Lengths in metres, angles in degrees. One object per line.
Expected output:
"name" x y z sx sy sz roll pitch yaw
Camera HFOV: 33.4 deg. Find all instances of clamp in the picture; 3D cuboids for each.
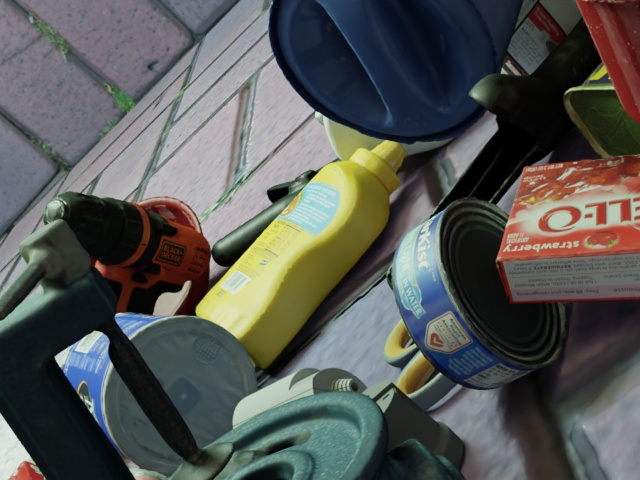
"clamp" -0.016 -0.030 0.886 0.172 0.039 0.120 -24 22 46
"clamp" 0.115 -0.060 0.605 0.209 0.036 0.165 -38 -19 -42

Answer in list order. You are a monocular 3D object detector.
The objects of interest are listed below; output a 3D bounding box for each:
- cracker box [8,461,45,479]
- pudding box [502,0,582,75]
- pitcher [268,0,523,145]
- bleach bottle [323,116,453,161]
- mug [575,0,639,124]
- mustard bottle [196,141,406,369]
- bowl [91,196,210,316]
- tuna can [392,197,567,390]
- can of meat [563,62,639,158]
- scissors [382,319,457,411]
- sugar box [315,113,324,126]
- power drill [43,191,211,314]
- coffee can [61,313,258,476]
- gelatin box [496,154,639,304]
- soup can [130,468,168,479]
"cracker box" -0.240 0.267 0.721 0.213 0.072 0.164 -50 17 -9
"pudding box" 0.146 -0.179 0.770 0.113 0.090 0.039 -52 19 -16
"pitcher" 0.072 -0.190 0.642 0.149 0.145 0.242 -29 28 48
"bleach bottle" 0.052 -0.158 0.891 0.102 0.068 0.251 -13 34 10
"mug" 0.145 -0.102 0.437 0.093 0.081 0.117 -37 36 0
"mustard bottle" -0.005 0.001 0.776 0.191 0.058 0.096 -49 22 -8
"bowl" -0.156 0.042 0.987 0.162 0.055 0.162 -19 54 27
"tuna can" 0.074 0.025 0.495 0.034 0.086 0.086 -34 21 39
"can of meat" 0.183 -0.081 0.515 0.084 0.057 0.102 -48 23 -13
"scissors" 0.101 0.010 0.583 0.201 0.016 0.096 -50 18 -12
"sugar box" 0.073 -0.175 1.008 0.176 0.048 0.093 -42 19 24
"power drill" -0.174 0.060 0.840 0.057 0.184 0.187 24 91 31
"coffee can" -0.116 0.103 0.740 0.102 0.102 0.140 -52 18 -18
"gelatin box" 0.129 -0.007 0.473 0.089 0.030 0.073 -5 36 26
"soup can" -0.108 0.188 0.591 0.069 0.068 0.102 -28 25 45
